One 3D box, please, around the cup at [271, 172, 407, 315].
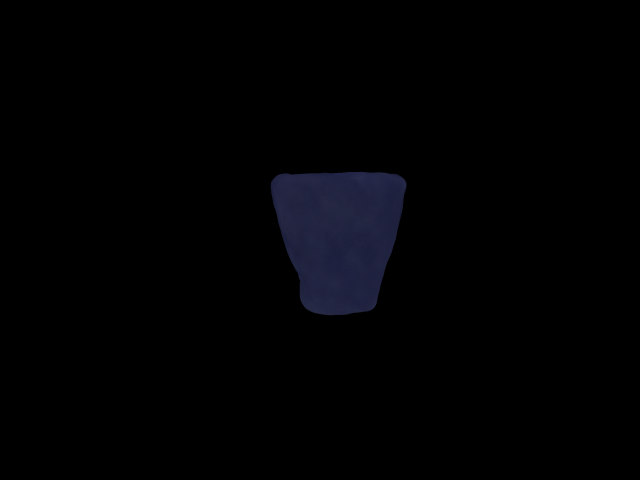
[{"bbox_3d":[0.004,0.001,0.400,0.092,0.095,0.117,-4,6,-39],"label":"cup"}]
